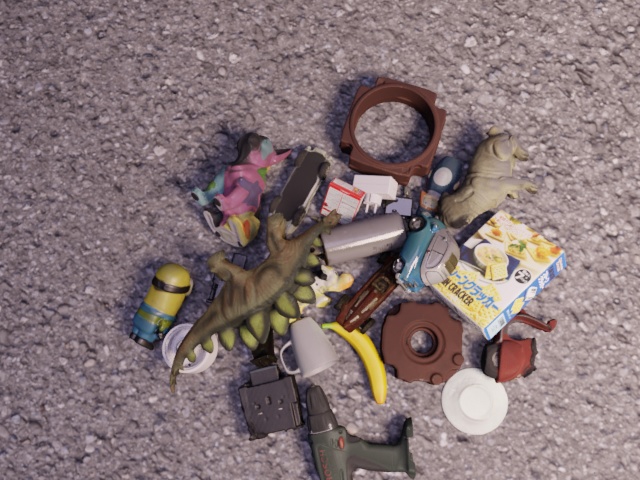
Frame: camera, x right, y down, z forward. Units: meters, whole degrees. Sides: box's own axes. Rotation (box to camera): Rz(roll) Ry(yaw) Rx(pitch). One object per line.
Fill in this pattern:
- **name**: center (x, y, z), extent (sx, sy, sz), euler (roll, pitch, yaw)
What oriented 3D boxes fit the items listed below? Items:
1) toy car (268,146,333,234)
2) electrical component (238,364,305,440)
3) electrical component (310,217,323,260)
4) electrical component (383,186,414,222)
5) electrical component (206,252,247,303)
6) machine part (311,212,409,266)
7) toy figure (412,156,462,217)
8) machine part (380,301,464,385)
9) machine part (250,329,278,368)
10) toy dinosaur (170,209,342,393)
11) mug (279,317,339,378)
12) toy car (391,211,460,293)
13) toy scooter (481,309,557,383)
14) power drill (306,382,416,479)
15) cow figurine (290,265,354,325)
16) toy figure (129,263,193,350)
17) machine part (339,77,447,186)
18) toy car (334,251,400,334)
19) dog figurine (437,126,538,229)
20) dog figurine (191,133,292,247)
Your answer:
- **toy car**: center (-0.043, -0.109, 1.154), extent (0.074, 0.056, 0.201), euler (27, 81, 9)
- **electrical component**: center (-0.099, 0.321, 1.079), extent (0.115, 0.058, 0.134), euler (-15, 80, -1)
- **electrical component**: center (-0.003, -0.002, 1.139), extent (0.078, 0.045, 0.102), euler (34, 86, -20)
- **electrical component**: center (0.166, -0.071, 1.148), extent (0.063, 0.021, 0.094), euler (8, 81, 6)
- **electrical component**: center (-0.185, 0.085, 1.133), extent (0.075, 0.047, 0.119), euler (18, 83, 6)
- **machine part**: center (0.086, -0.002, 1.089), extent (0.243, 0.079, 0.079), euler (-13, 79, -6)
- **toy figure**: center (0.245, -0.101, 1.133), extent (0.064, 0.057, 0.154), euler (23, 82, 46)
- **machine part**: center (0.204, 0.205, 1.080), extent (0.179, 0.056, 0.179), euler (-1, 79, 5)
- **machine part**: center (-0.118, 0.190, 1.097), extent (0.084, 0.039, 0.139), euler (-6, 55, -2)
- **toy dinosaur**: center (-0.137, 0.105, 1.038), extent (0.471, 0.105, 0.198), euler (-38, 76, 7)
- **mug**: center (-0.031, 0.217, 1.083), extent (0.110, 0.080, 0.107), euler (-21, 68, -10)
- **toy car**: center (0.214, 0.029, 1.040), extent (0.103, 0.109, 0.161), euler (13, 65, 39)
- **toy scooter**: center (0.394, 0.195, 1.059), extent (0.135, 0.075, 0.184), euler (8, 76, 7)
- **power drill**: center (0.080, 0.389, 1.044), extent (0.207, 0.086, 0.232), euler (-5, 81, -1)
- **cow figurine**: center (-0.018, 0.097, 1.111), extent (0.167, 0.068, 0.098), euler (-31, 73, -3)
- **toy figure**: center (-0.329, 0.135, 1.112), extent (0.082, 0.089, 0.180), euler (29, 81, 2)
- **machine part**: center (0.155, -0.231, 1.146), extent (0.202, 0.087, 0.201), euler (19, 82, 8)
- **toy car**: center (0.114, 0.103, 1.093), extent (0.089, 0.053, 0.202), euler (45, 73, 7)
- **dog figurine**: center (0.312, -0.125, 1.082), extent (0.191, 0.121, 0.172), euler (-18, 78, -10)
- **dog figurine**: center (-0.147, -0.115, 1.138), extent (0.109, 0.191, 0.219), euler (14, 50, 43)
